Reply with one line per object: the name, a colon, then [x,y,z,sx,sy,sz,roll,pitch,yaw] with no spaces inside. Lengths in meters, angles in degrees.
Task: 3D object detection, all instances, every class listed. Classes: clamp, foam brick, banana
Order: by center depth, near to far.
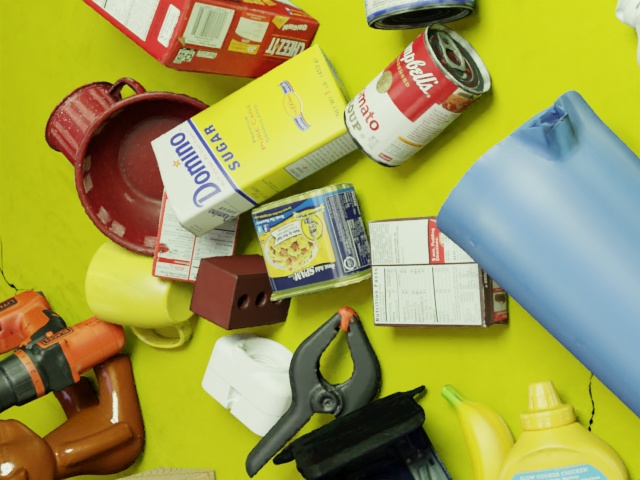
banana: [0.132,0.215,0.848,0.070,0.037,0.198,-1,91,62]
clamp: [0.016,0.146,0.924,0.120,0.039,0.171,20,99,-3]
foam brick: [-0.070,0.046,0.975,0.051,0.078,0.053,25,109,38]

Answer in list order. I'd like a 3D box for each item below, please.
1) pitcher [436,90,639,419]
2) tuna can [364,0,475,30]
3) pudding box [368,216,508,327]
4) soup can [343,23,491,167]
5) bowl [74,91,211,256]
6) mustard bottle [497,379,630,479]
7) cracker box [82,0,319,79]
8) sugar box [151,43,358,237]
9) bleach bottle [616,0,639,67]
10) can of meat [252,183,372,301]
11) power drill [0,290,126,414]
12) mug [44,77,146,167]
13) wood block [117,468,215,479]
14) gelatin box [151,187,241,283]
pitcher: [0.202,0.032,0.711,0.243,0.149,0.145,48,115,17]
tuna can: [0.076,-0.187,0.825,0.086,0.085,0.034,-6,91,40]
pudding box: [0.093,0.025,0.860,0.114,0.039,0.090,-3,91,42]
soup can: [0.075,-0.113,0.844,0.102,0.068,0.068,-41,68,35]
bowl: [-0.148,-0.068,1.013,0.055,0.162,0.162,-102,29,-68]
mustard bottle: [0.182,0.199,0.784,0.096,0.058,0.191,-13,84,23]
cracker box: [-0.132,-0.222,0.948,0.214,0.163,0.072,39,115,31]
sugar box: [-0.055,-0.085,0.923,0.176,0.048,0.093,-28,62,12]
bleach bottle: [0.286,-0.084,0.673,0.251,0.067,0.103,44,119,31]
can of meat: [-0.006,0.001,0.922,0.102,0.057,0.084,-14,92,40]
power drill: [-0.318,0.119,1.125,0.188,0.184,0.057,18,127,53]
mug: [-0.210,-0.109,1.077,0.081,0.093,0.117,46,109,22]
wood block: [-0.153,0.340,1.062,0.091,0.090,0.206,-8,88,40]
gelatin box: [-0.115,-0.004,0.994,0.030,0.073,0.089,-106,26,-69]
